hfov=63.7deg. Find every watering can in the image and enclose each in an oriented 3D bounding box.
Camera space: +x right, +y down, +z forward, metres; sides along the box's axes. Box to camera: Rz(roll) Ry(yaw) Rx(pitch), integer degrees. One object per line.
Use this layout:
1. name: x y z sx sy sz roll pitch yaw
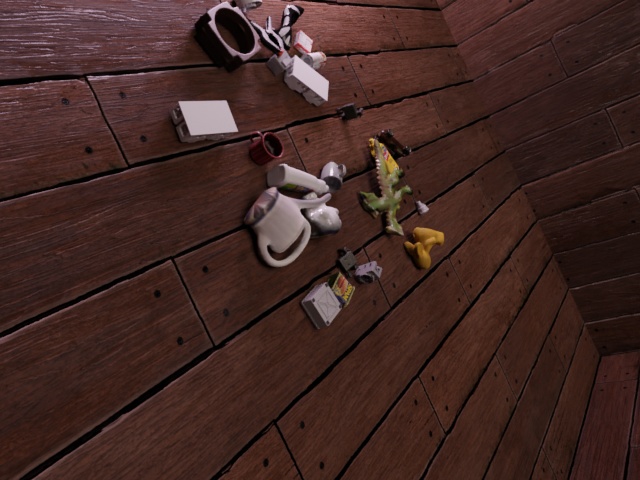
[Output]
1. watering can: -0.105 -0.080 1.653 0.221 0.103 0.354 46 57 -23

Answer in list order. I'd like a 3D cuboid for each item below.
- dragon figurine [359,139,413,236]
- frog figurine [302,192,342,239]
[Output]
1. dragon figurine: 0.255 -0.204 2.145 0.246 0.121 0.409 -31 94 -43
2. frog figurine: 0.005 -0.090 1.793 0.138 0.122 0.159 -9 90 -31
